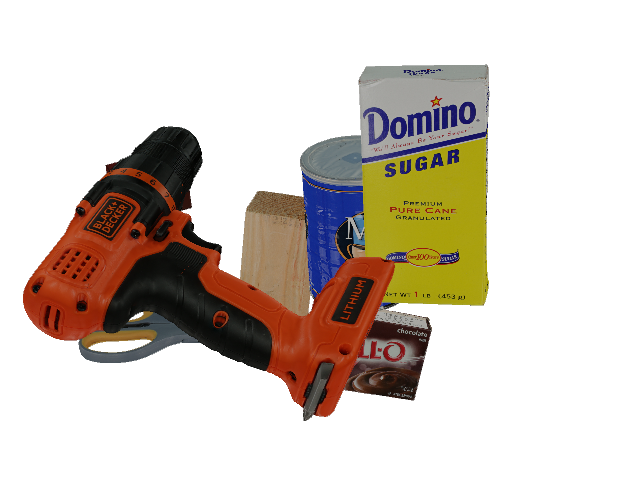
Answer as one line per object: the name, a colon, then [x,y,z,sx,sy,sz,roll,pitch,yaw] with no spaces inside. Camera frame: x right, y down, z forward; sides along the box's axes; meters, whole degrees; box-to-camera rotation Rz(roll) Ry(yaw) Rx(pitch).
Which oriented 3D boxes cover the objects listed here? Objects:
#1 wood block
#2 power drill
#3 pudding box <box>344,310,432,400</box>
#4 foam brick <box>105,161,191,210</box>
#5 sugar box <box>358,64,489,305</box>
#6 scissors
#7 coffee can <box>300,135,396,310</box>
wood block: [-0.059,0.047,1.459,0.090,0.206,0.090,9,22,5]
power drill: [-0.055,0.014,0.633,0.187,0.057,0.184,21,43,5]
pudding box: [0.057,0.120,1.160,0.113,0.090,0.039,9,24,-6]
foam brick: [-0.186,-0.058,1.153,0.078,0.053,0.051,-15,30,-19]
sugar box: [0.078,-0.040,0.793,0.093,0.176,0.048,0,24,11]
scissors: [-0.121,0.074,0.977,0.201,0.016,0.096,-8,34,-15]
coffee can: [0.036,-0.017,1.019,0.103,0.140,0.103,-3,28,1]
